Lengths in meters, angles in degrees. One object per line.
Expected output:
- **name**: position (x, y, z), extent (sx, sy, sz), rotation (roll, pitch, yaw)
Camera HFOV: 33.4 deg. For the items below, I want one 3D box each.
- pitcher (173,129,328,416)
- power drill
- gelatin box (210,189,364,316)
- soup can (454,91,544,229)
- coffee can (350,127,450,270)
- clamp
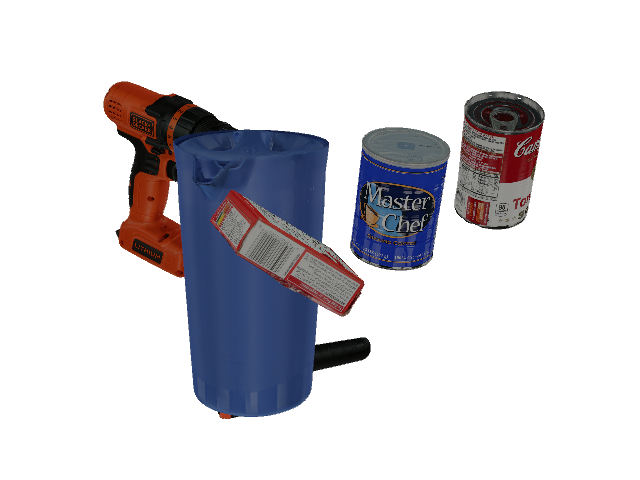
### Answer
- **pitcher**: position (-0.055, 0.023, 0.950), extent (0.149, 0.243, 0.145), rotation (-5, 17, -21)
- **power drill**: position (-0.150, -0.059, 1.113), extent (0.185, 0.188, 0.057), rotation (26, 35, 30)
- **gelatin box**: position (-0.022, 0.008, 0.694), extent (0.089, 0.030, 0.073), rotation (32, 5, -25)
- **soup can**: position (0.154, -0.069, 0.931), extent (0.068, 0.102, 0.068), rotation (1, 36, -1)
- **coffee can**: position (0.093, -0.050, 1.265), extent (0.103, 0.140, 0.103), rotation (5, 29, -3)
- **clamp**: position (-0.044, 0.131, 1.140), extent (0.165, 0.036, 0.209), rotation (13, 25, 12)
